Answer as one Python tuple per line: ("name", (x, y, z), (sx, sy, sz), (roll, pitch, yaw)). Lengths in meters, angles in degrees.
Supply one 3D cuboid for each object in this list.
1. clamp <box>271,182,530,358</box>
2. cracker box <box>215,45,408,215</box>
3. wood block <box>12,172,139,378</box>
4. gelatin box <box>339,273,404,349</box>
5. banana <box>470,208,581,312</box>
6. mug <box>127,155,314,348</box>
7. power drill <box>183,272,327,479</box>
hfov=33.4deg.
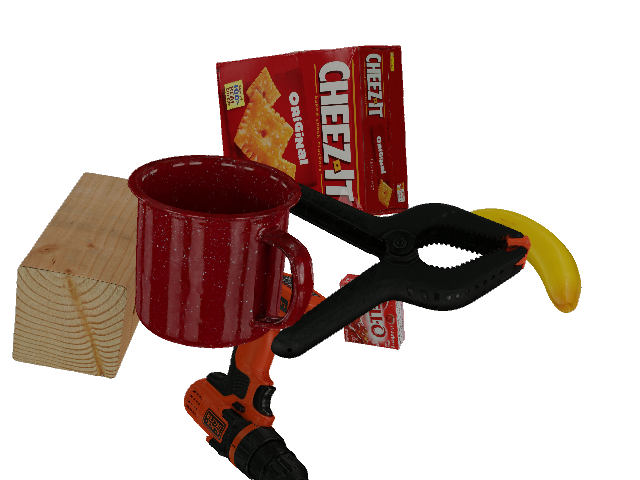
("clamp", (0.054, 0.021, 0.809), (0.210, 0.164, 0.036), (3, -37, 0))
("cracker box", (-0.014, -0.110, 1.098), (0.071, 0.164, 0.214), (-10, 10, -43))
("wood block", (-0.198, 0.024, 0.954), (0.090, 0.091, 0.206), (11, 25, -2))
("gelatin box", (0.065, 0.088, 1.330), (0.073, 0.089, 0.030), (7, 29, 23))
("banana", (0.206, 0.012, 1.067), (0.069, 0.037, 0.198), (-34, 37, -13))
("mug", (-0.051, 0.010, 0.582), (0.117, 0.081, 0.093), (22, 28, 32))
("power drill", (-0.048, 0.135, 1.038), (0.057, 0.188, 0.185), (14, 14, -46))
